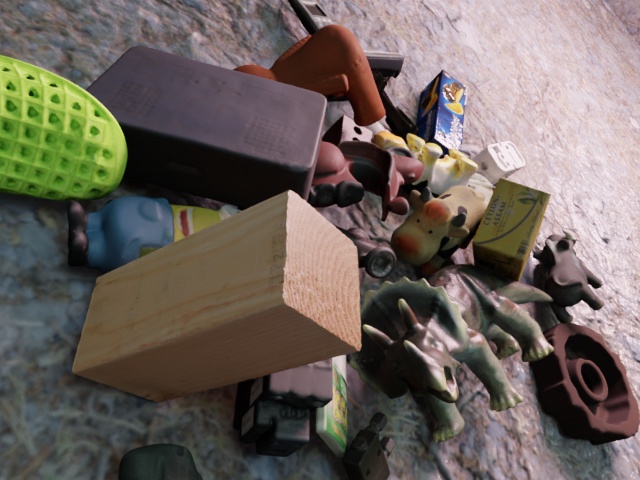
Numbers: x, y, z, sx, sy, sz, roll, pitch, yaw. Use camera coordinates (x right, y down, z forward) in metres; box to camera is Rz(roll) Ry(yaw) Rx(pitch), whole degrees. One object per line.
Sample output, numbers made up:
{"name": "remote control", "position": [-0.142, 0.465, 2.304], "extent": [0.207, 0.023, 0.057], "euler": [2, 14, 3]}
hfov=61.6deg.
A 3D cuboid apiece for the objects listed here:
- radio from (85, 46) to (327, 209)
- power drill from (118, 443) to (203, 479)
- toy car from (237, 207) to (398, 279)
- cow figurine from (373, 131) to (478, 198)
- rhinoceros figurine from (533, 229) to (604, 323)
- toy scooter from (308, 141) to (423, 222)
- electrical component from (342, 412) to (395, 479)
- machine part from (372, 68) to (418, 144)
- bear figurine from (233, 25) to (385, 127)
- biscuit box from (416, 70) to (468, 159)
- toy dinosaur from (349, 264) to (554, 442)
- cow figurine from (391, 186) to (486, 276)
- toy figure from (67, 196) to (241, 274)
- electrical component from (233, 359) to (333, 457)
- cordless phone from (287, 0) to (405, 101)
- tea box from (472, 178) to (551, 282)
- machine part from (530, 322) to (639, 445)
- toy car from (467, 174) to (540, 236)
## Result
{"name": "radio", "position": [-0.111, -0.113, 0.548], "extent": [0.230, 0.073, 0.131], "euler": [15, 49, 0]}
{"name": "power drill", "position": [-0.151, 0.251, 0.336], "extent": [0.207, 0.086, 0.232], "euler": [9, 56, -28]}
{"name": "toy car", "position": [-0.001, -0.002, 0.614], "extent": [0.202, 0.089, 0.053], "euler": [21, 96, -28]}
{"name": "cow figurine", "position": [0.139, -0.099, 0.782], "extent": [0.167, 0.098, 0.068], "euler": [13, 24, -24]}
{"name": "rhinoceros figurine", "position": [0.391, 0.053, 0.865], "extent": [0.112, 0.073, 0.190], "euler": [47, 32, -5]}
{"name": "toy scooter", "position": [0.040, -0.067, 0.632], "extent": [0.184, 0.075, 0.135], "euler": [-3, 35, -7]}
{"name": "electrical component", "position": [0.045, 0.219, 0.524], "extent": [0.094, 0.021, 0.063], "euler": [-45, 126, -43]}
{"name": "machine part", "position": [0.109, -0.192, 0.809], "extent": [0.138, 0.039, 0.084], "euler": [43, 22, -41]}
{"name": "bear figurine", "position": [-0.033, -0.182, 0.682], "extent": [0.120, 0.196, 0.131], "euler": [56, -3, 39]}
{"name": "biscuit box", "position": [0.202, -0.198, 0.903], "extent": [0.059, 0.063, 0.203], "euler": [30, 48, -17]}
{"name": "toy dinosaur", "position": [0.172, 0.095, 0.658], "extent": [0.192, 0.131, 0.405], "euler": [57, 38, 2]}
{"name": "cow figurine", "position": [0.160, -0.020, 0.705], "extent": [0.086, 0.127, 0.195], "euler": [40, 41, 20]}
{"name": "toy figure", "position": [-0.140, 0.003, 0.505], "extent": [0.180, 0.089, 0.082], "euler": [2, 77, -26]}
{"name": "electrical component", "position": [-0.035, 0.118, 0.480], "extent": [0.058, 0.115, 0.134], "euler": [12, 55, -16]}
{"name": "cordless phone", "position": [0.030, -0.313, 0.836], "extent": [0.146, 0.088, 0.184], "euler": [-16, 69, -42]}
{"name": "tea box", "position": [0.258, -0.005, 0.733], "extent": [0.068, 0.169, 0.098], "euler": [21, 80, 23]}
{"name": "machine part", "position": [0.384, 0.208, 0.785], "extent": [0.179, 0.056, 0.179], "euler": [19, 52, -26]}
{"name": "toy car", "position": [0.291, -0.055, 0.882], "extent": [0.201, 0.056, 0.073], "euler": [16, 54, -29]}
